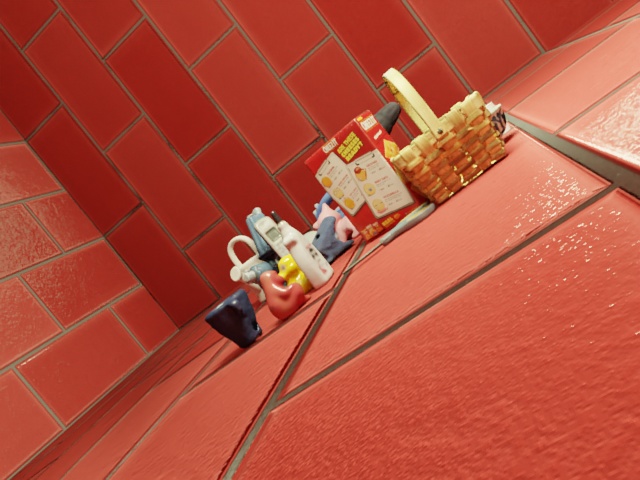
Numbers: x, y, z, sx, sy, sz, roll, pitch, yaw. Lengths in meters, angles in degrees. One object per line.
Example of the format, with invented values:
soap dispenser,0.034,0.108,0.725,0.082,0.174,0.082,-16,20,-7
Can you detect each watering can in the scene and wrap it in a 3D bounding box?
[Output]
watering can,-0.187,0.074,1.612,0.101,0.194,0.173,-37,4,8

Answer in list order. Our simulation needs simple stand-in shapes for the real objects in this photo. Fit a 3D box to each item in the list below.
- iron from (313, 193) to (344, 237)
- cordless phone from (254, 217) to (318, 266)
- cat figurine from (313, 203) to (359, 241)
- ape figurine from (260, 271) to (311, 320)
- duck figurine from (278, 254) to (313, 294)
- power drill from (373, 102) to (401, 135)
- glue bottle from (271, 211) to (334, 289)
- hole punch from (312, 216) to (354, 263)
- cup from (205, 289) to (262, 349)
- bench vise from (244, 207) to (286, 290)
iron,0.054,-0.083,1.636,0.257,0.141,0.119,-35,5,41
cordless phone,-0.066,-0.001,1.445,0.148,0.185,0.094,-40,5,-30
cat figurine,0.046,-0.048,1.478,0.127,0.118,0.067,-34,6,45
ape figurine,-0.074,0.095,1.061,0.076,0.092,0.077,-40,4,-23
duck figurine,-0.046,0.066,1.190,0.105,0.086,0.077,-39,4,-13
power drill,0.143,-0.166,1.277,0.230,0.208,0.075,-39,4,-11
glue bottle,-0.041,0.014,1.116,0.037,0.173,0.078,-37,4,16
hole punch,0.012,0.005,1.350,0.101,0.091,0.108,-39,4,-16
cup,-0.148,0.151,1.065,0.092,0.095,0.117,-40,4,-26
bench vise,-0.133,0.024,1.501,0.121,0.220,0.208,-36,4,29
